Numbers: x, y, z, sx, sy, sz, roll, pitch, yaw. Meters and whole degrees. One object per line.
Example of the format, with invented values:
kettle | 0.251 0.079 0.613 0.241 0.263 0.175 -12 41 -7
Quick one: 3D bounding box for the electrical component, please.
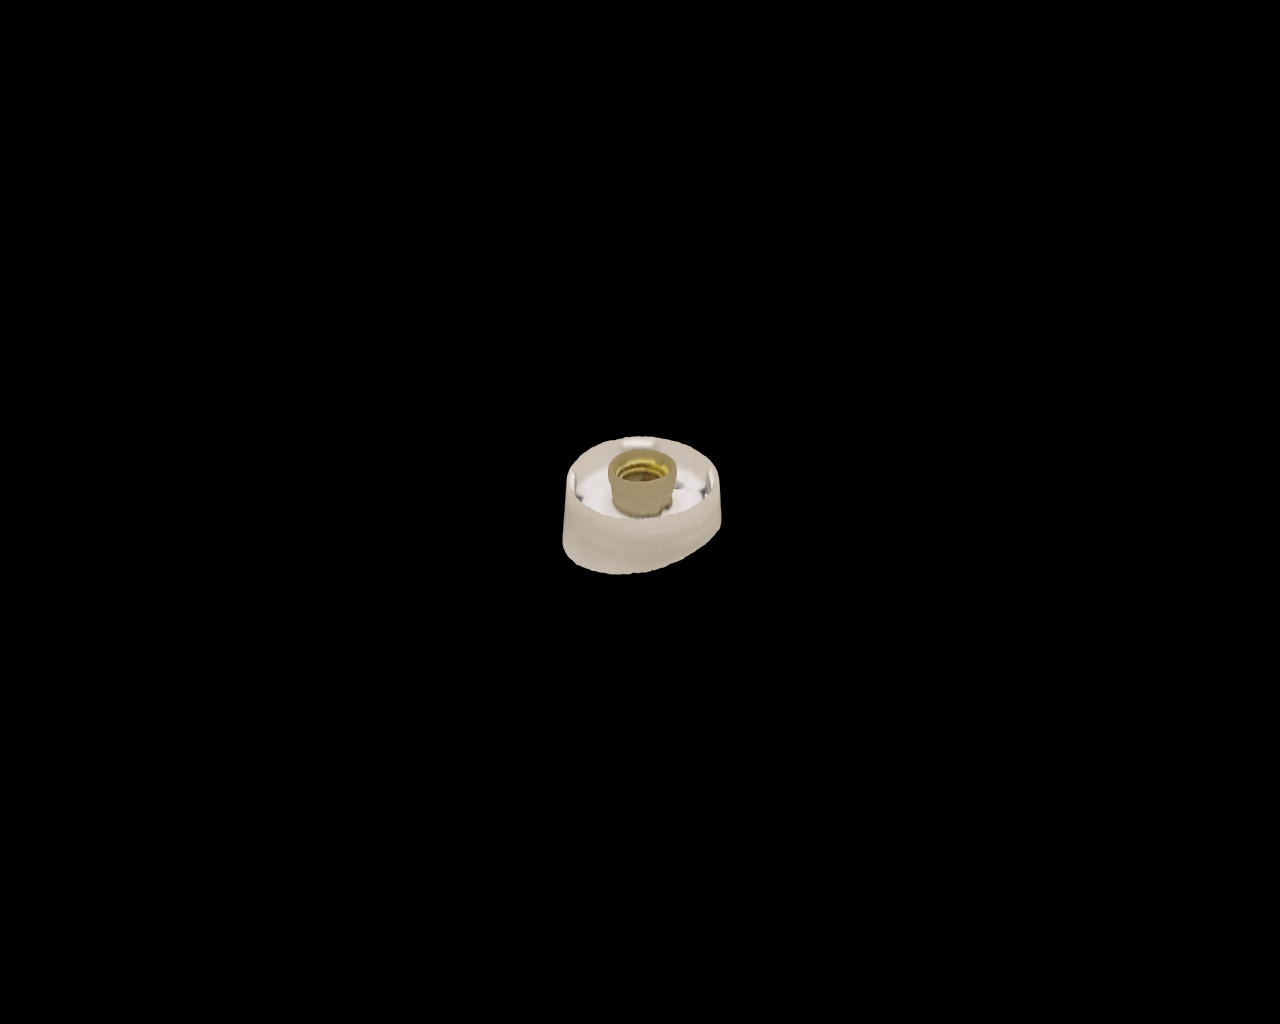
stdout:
electrical component | 0.001 -0.003 0.650 0.099 0.064 0.099 0 36 0
